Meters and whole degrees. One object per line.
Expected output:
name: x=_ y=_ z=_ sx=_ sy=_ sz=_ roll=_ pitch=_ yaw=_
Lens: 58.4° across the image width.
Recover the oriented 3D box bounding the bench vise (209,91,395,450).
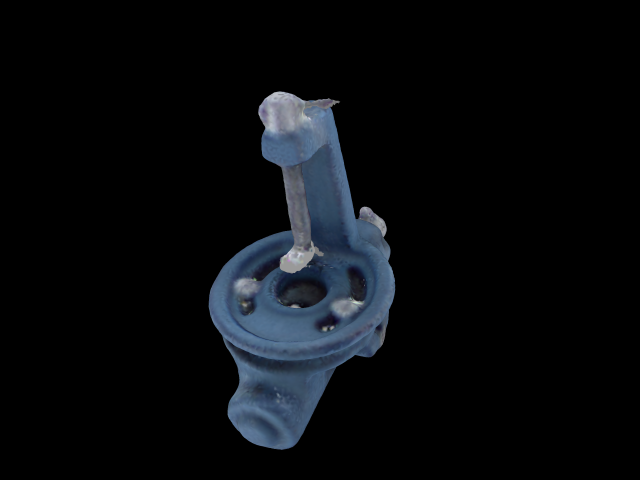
bench vise: x=-0.008 y=0.001 z=0.401 sx=0.121 sy=0.220 sz=0.207 roll=2 pitch=22 yaw=6
